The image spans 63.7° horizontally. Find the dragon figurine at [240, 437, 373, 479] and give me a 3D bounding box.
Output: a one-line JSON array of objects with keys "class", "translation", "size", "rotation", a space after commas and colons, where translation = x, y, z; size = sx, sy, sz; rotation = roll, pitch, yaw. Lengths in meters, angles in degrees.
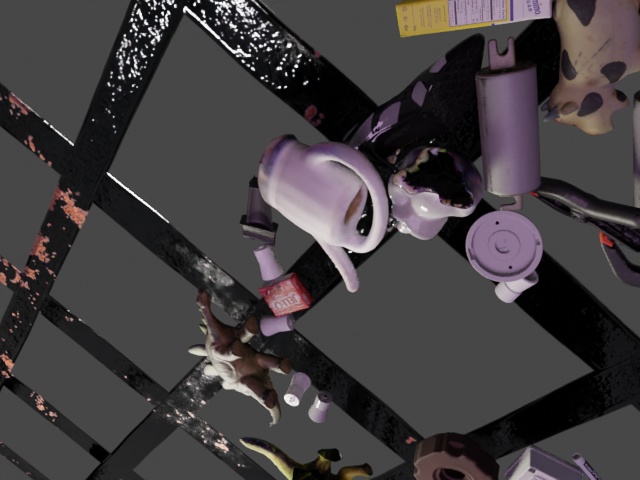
[{"class": "dragon figurine", "translation": [-0.008, 0.612, 1.271], "size": [0.411, 0.237, 0.125], "rotation": [19, 43, 13]}]

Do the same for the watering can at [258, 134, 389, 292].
[{"class": "watering can", "translation": [0.003, -0.043, 0.853], "size": [0.226, 0.106, 0.339], "rotation": [33, -31, 17]}]

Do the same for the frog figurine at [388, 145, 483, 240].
[{"class": "frog figurine", "translation": [0.173, -0.068, 0.793], "size": [0.137, 0.125, 0.157], "rotation": [3, -20, 8]}]
